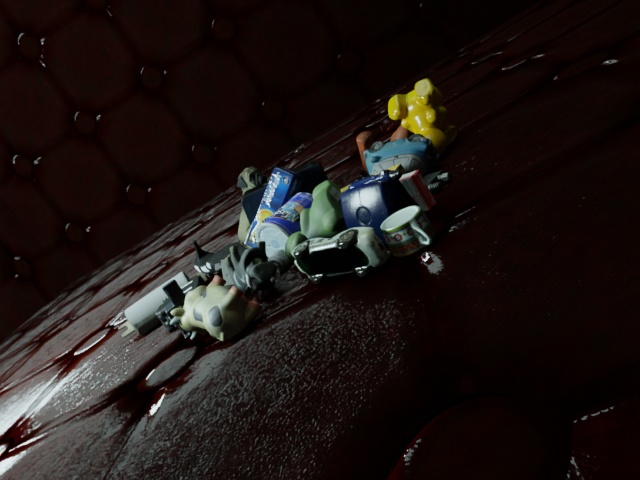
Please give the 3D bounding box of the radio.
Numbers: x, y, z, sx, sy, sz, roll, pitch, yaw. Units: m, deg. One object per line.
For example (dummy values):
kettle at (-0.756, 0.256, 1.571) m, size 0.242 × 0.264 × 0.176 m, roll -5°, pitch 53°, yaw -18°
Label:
radio at (-0.077, -0.098, 1.348) m, size 0.230 × 0.131 × 0.073 m, roll -25°, pitch 17°, yaw 2°

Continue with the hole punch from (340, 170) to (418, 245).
hole punch at (0.097, -0.049, 0.943) m, size 0.142 × 0.115 × 0.092 m, roll -13°, pitch 33°, yaw 52°

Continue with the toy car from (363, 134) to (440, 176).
toy car at (0.174, -0.155, 1.165) m, size 0.162 × 0.109 × 0.103 m, roll -10°, pitch 48°, yaw 28°

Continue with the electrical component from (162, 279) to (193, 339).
electrical component at (-0.279, 0.134, 1.093) m, size 0.075 × 0.119 × 0.048 m, roll -39°, pitch 16°, yaw -13°

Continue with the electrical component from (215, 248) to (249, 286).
electrical component at (-0.186, 0.063, 1.214) m, size 0.102 × 0.078 × 0.045 m, roll -18°, pitch -8°, yaw 21°

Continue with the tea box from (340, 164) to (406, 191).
tea box at (0.100, -0.084, 1.118) m, size 0.170 × 0.068 × 0.098 m, roll -21°, pitch 19°, yaw 40°

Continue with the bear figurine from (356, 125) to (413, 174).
bear figurine at (0.190, -0.237, 1.324) m, size 0.120 × 0.131 × 0.196 m, roll 29°, pitch 59°, yaw 29°

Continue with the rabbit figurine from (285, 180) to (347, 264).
rabbit figurine at (-0.002, -0.003, 1.049) m, size 0.170 × 0.121 × 0.159 m, roll -45°, pitch 15°, yaw 27°

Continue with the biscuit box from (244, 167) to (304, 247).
biscuit box at (-0.107, -0.069, 1.269) m, size 0.063 × 0.059 × 0.202 m, roll -2°, pitch -64°, yaw -66°

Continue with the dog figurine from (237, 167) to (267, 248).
dog figurine at (-0.193, -0.085, 1.470) m, size 0.121 × 0.190 × 0.172 m, roll -14°, pitch 25°, yaw 50°

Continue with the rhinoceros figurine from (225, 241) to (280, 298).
rhinoceros figurine at (-0.136, 0.062, 1.061) m, size 0.073 × 0.112 × 0.190 m, roll -7°, pitch -8°, yaw -21°

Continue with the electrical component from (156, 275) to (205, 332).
electrical component at (-0.309, 0.148, 1.227) m, size 0.115 × 0.058 × 0.134 m, roll -34°, pitch 15°, yaw 1°

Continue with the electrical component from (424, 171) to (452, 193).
electrical component at (0.213, -0.108, 1.058) m, size 0.063 × 0.021 × 0.094 m, roll -42°, pitch 18°, yaw -30°

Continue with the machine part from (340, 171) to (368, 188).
machine part at (0.107, -0.149, 1.370) m, size 0.139 × 0.039 × 0.084 m, roll -37°, pitch 24°, yaw -23°

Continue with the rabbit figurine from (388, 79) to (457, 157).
rabbit figurine at (0.247, -0.256, 1.247) m, size 0.122 × 0.173 × 0.162 m, roll -24°, pitch -27°, yaw 26°

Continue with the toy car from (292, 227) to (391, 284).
toy car at (0.029, 0.026, 0.904) m, size 0.202 × 0.073 × 0.056 m, roll -14°, pitch 27°, yaw 49°

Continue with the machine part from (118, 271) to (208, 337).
machine part at (-0.388, 0.154, 1.322) m, size 0.243 × 0.079 × 0.079 m, roll -36°, pitch 15°, yaw -9°

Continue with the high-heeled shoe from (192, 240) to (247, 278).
high-heeled shoe at (-0.232, 0.073, 1.350) m, size 0.249 × 0.145 × 0.086 m, roll 20°, pitch 55°, yaw 35°

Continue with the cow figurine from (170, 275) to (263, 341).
cow figurine at (-0.200, 0.134, 0.994) m, size 0.127 × 0.085 × 0.195 m, roll -53°, pitch 30°, yaw -14°
